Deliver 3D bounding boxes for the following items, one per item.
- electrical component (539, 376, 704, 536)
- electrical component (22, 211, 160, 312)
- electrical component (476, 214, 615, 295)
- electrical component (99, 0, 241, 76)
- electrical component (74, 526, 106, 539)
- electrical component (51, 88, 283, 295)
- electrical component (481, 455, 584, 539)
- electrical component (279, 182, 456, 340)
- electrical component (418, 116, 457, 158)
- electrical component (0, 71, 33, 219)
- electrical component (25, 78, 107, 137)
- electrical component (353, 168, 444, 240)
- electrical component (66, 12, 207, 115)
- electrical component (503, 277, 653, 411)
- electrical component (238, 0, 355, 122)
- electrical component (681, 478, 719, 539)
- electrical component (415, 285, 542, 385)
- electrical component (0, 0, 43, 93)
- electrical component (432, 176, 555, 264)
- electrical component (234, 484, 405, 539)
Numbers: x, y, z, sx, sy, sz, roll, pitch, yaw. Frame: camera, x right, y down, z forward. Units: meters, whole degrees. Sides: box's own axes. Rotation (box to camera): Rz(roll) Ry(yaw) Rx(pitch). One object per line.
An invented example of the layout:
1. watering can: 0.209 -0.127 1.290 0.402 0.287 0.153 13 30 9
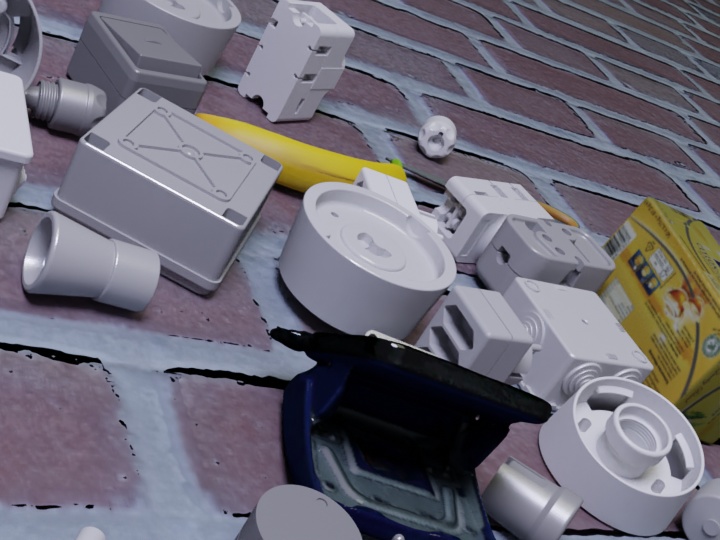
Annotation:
1. electrical component: 0.164 0.118 0.678 0.099 0.064 0.099 14 42 -13
2. electrical component: -0.140 -0.001 0.572 0.065 0.044 0.044 18 30 -33
3. electrical component: 0.140 0.001 0.826 0.095 0.059 0.053 8 35 -37
4. electrical component: -0.156 -0.196 0.855 0.108 0.060 0.108 24 28 -14
5. electrical component: -0.112 0.120 0.406 0.035 0.035 0.061 28 25 -5
6. electrical component: -0.115 -0.051 0.661 0.109 0.056 0.108 29 27 -4
7. electrical component: 0.093 0.129 0.590 0.046 0.040 0.040 33 27 17
8. electrical component: 0.000 0.000 0.687 0.108 0.060 0.108 24 28 -14
9. electrical component: 0.073 -0.127 0.999 0.035 0.035 0.061 29 25 -4
10. electrical component: -0.234 -0.077 0.594 0.100 0.048 0.099 13 33 -31
11. electrical component: -0.198 -0.108 0.697 0.061 0.035 0.035 11 33 -28
12. electrical component: 0.030 -0.028 0.778 0.077 0.047 0.065 18 30 -24
13. electrical component: -0.160 -0.143 0.763 0.062 0.061 0.096 1 40 -44
14. electrical component: 0.146 0.053 0.758 0.100 0.048 0.099 10 34 -35
15. electrical component: -0.050 -0.172 0.890 0.050 0.089 0.056 43 30 21
16. electrical component: 0.235 0.153 0.691 0.040 0.040 0.078 42 29 20
17. electrical component: 0.082 0.053 0.675 0.077 0.065 0.047 9 34 -36
18. electrical component: -0.246 -0.149 0.653 0.099 0.099 0.064 15 25 -28
19. electrical component: 0.107 -0.036 0.863 0.089 0.050 0.055 2 39 -43
20. electrical component: 0.006 0.141 0.445 0.138 0.073 0.052 45 31 25
